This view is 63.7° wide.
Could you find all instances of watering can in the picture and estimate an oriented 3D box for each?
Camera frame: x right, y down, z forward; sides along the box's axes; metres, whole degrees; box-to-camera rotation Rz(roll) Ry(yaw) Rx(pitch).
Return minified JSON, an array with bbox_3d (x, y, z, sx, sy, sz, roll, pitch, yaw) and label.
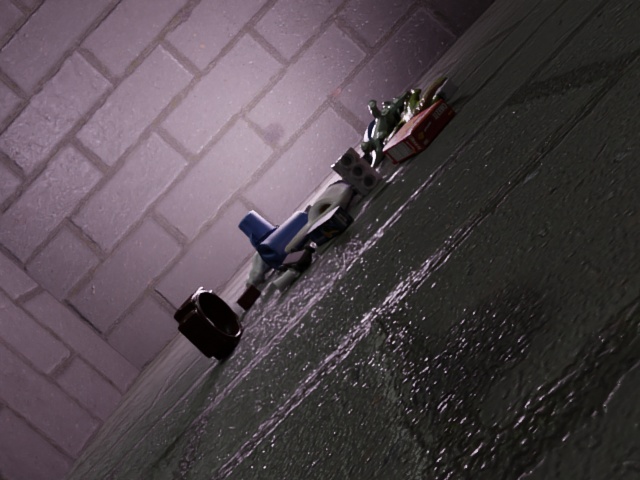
[{"bbox_3d":[0.006,-0.093,1.856,0.342,0.103,0.229,-41,9,37],"label":"watering can"}]

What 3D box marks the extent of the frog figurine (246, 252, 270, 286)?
[{"bbox_3d":[-0.258,0.113,2.192,0.160,0.121,0.139,-36,25,-9],"label":"frog figurine"}]

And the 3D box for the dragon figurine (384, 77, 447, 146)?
[{"bbox_3d":[0.318,-0.422,1.828,0.244,0.122,0.408,-54,-1,-6],"label":"dragon figurine"}]
